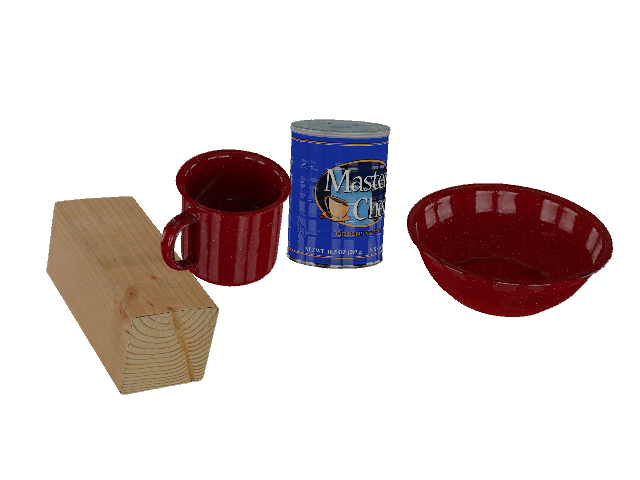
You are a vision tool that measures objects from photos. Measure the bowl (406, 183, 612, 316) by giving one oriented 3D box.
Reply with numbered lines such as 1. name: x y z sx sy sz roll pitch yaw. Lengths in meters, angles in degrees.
1. bowl: 0.146 0.014 0.852 0.162 0.055 0.162 2 30 -2

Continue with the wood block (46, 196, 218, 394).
1. wood block: -0.192 0.047 1.060 0.090 0.091 0.206 -6 35 -34

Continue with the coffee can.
1. coffee can: 0.018 -0.051 1.112 0.103 0.140 0.103 2 13 -1

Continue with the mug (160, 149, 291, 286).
1. mug: -0.082 -0.012 0.875 0.093 0.081 0.117 33 45 29
